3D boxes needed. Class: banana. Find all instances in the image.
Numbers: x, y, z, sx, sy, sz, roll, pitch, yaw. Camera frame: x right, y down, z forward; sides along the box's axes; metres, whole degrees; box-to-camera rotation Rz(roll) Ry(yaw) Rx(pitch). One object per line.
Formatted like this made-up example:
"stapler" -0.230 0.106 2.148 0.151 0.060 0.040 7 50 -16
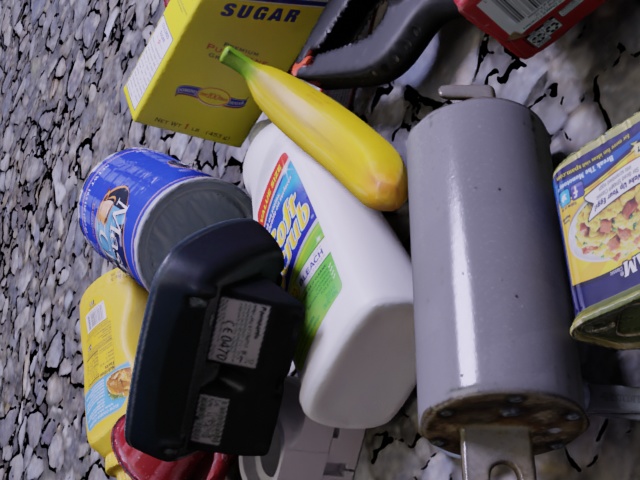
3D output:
"banana" 0.005 -0.061 0.652 0.198 0.069 0.037 42 113 45

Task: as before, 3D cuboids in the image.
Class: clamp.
"clamp" 0.061 -0.168 0.663 0.210 0.036 0.164 -29 54 38

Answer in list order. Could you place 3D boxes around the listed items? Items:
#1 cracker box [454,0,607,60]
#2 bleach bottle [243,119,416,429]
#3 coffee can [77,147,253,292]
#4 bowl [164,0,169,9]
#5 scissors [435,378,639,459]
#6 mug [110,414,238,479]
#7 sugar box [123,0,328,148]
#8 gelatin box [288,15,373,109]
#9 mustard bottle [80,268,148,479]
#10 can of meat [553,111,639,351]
"cracker box" 0.117 -0.222 0.550 0.164 0.072 0.214 -38 49 25
"bleach bottle" -0.005 0.001 0.701 0.103 0.068 0.251 -63 32 26
"coffee can" -0.121 -0.012 0.843 0.140 0.102 0.103 26 101 57
"bowl" -0.070 -0.243 0.883 0.162 0.055 0.162 -24 60 51
"scissors" 0.121 0.061 0.532 0.202 0.016 0.096 -29 55 50
"mug" -0.088 0.135 0.755 0.082 0.093 0.117 -56 29 22
"sugar box" -0.057 -0.149 0.742 0.176 0.093 0.048 -53 42 33
"gelatin box" 0.001 -0.138 0.766 0.073 0.030 0.089 19 97 56
"mustard bottle" -0.165 0.124 0.906 0.096 0.058 0.191 -37 50 38
"can of meat" 0.153 -0.008 0.469 0.102 0.057 0.084 -35 51 47
